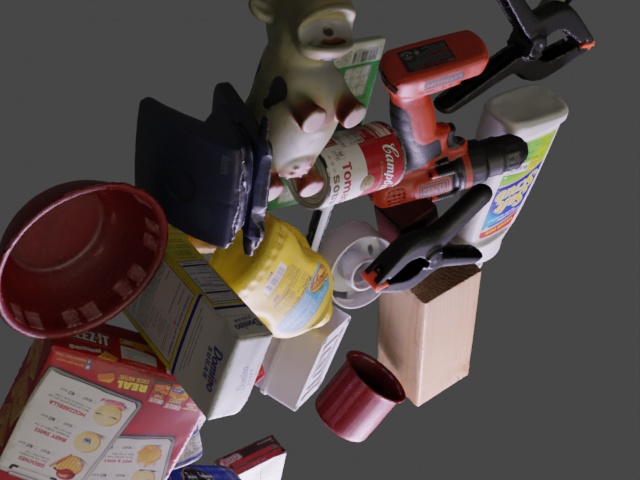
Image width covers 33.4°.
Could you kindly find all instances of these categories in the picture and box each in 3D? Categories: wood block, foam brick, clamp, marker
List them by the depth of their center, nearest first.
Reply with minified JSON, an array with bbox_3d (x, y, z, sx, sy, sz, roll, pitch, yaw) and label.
[{"bbox_3d":[-0.008,0.001,1.151,0.020,0.020,0.121,-13,134,-39],"label":"marker"},{"bbox_3d":[0.223,-0.223,1.153,0.209,0.036,0.165,-15,136,-32],"label":"clamp"},{"bbox_3d":[0.124,0.016,1.197,0.171,0.039,0.120,-30,138,-13],"label":"clamp"},{"bbox_3d":[0.101,-0.016,1.219,0.053,0.051,0.078,-36,145,-14],"label":"foam brick"},{"bbox_3d":[0.132,0.100,1.337,0.090,0.090,0.206,-29,143,-23],"label":"wood block"}]

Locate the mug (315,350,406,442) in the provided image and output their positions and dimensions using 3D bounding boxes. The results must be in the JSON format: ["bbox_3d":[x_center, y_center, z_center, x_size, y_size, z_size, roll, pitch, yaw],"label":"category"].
[{"bbox_3d":[0.050,0.198,1.363,0.082,0.093,0.117,-53,-179,18],"label":"mug"}]

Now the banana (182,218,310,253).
[{"bbox_3d":[-0.062,0.006,1.083,0.070,0.037,0.197,-54,145,8],"label":"banana"}]

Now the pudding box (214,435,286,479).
[{"bbox_3d":[-0.094,0.309,1.355,0.089,0.039,0.114,-18,135,-33],"label":"pudding box"}]

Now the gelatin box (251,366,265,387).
[{"bbox_3d":[-0.113,0.150,1.118,0.073,0.089,0.030,-35,108,-51],"label":"gelatin box"}]

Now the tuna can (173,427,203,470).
[{"bbox_3d":[-0.170,0.223,1.144,0.085,0.086,0.034,-14,94,-38],"label":"tuna can"}]

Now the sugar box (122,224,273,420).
[{"bbox_3d":[-0.117,0.069,0.963,0.048,0.176,0.093,-6,129,-44],"label":"sugar box"}]

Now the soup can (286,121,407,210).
[{"bbox_3d":[0.025,-0.073,1.040,0.102,0.069,0.069,-19,137,-36],"label":"soup can"}]

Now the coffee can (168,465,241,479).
[{"bbox_3d":[-0.163,0.308,1.222,0.140,0.103,0.103,19,110,-53],"label":"coffee can"}]

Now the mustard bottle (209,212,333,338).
[{"bbox_3d":[-0.036,0.047,1.066,0.096,0.058,0.191,-57,146,-5],"label":"mustard bottle"}]

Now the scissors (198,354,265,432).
[{"bbox_3d":[-0.100,0.158,1.215,0.096,0.016,0.202,-13,134,-39],"label":"scissors"}]

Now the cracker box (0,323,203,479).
[{"bbox_3d":[-0.219,0.183,1.018,0.164,0.072,0.214,19,115,-26],"label":"cracker box"}]

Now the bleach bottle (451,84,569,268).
[{"bbox_3d":[0.215,-0.061,1.287,0.102,0.068,0.251,-21,140,-31],"label":"bleach bottle"}]

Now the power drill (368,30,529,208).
[{"bbox_3d":[0.134,-0.122,1.108,0.184,0.057,0.187,-17,136,-9],"label":"power drill"}]

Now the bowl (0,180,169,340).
[{"bbox_3d":[-0.212,0.006,0.907,0.161,0.055,0.162,-28,142,-25],"label":"bowl"}]
